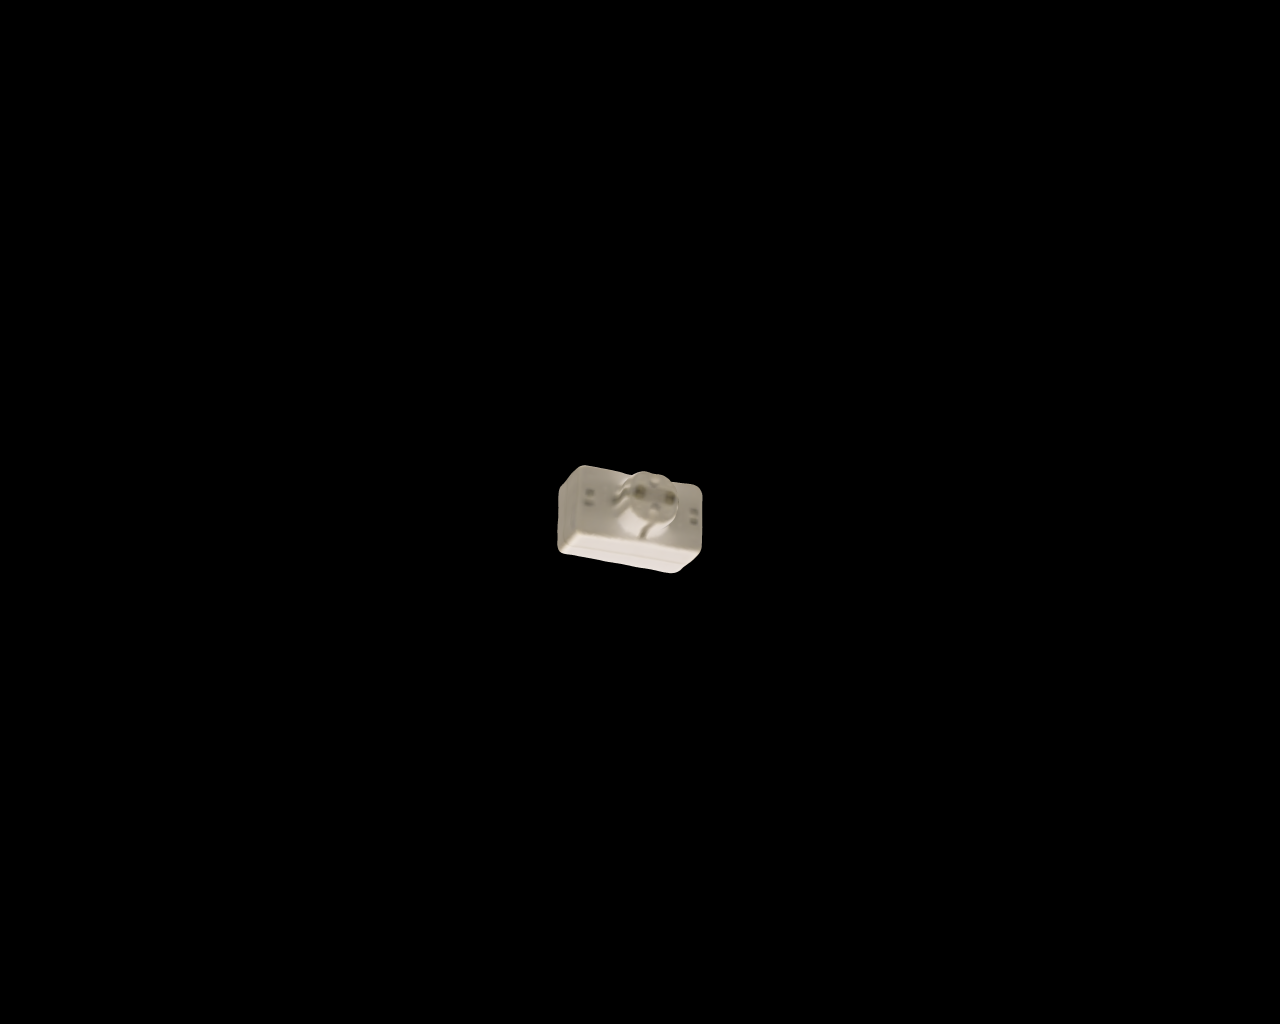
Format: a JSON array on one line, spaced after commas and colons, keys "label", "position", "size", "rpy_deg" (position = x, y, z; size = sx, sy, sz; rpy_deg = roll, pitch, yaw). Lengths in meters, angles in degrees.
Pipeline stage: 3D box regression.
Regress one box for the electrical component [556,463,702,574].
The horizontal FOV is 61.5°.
[{"label": "electrical component", "position": [0.001, -0.003, 0.650], "size": [0.083, 0.047, 0.075], "rpy_deg": [10, -28, -20]}]
